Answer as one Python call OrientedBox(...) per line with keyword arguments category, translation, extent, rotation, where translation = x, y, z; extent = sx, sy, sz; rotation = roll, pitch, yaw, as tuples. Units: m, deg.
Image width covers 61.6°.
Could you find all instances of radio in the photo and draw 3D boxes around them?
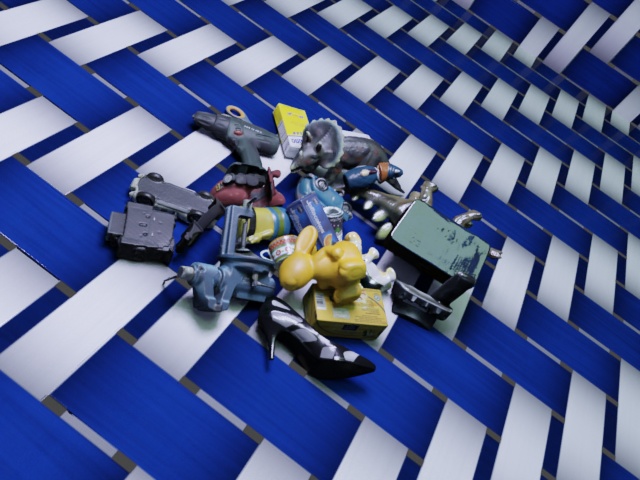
OrientedBox(category="radio", translation=(0.281, 0.013, 1.284), extent=(0.230, 0.073, 0.131), rotation=(32, 72, -1))

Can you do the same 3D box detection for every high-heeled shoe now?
OrientedBox(category="high-heeled shoe", translation=(-0.007, 0.196, 1.097), extent=(0.249, 0.086, 0.145), rotation=(13, 48, -13))

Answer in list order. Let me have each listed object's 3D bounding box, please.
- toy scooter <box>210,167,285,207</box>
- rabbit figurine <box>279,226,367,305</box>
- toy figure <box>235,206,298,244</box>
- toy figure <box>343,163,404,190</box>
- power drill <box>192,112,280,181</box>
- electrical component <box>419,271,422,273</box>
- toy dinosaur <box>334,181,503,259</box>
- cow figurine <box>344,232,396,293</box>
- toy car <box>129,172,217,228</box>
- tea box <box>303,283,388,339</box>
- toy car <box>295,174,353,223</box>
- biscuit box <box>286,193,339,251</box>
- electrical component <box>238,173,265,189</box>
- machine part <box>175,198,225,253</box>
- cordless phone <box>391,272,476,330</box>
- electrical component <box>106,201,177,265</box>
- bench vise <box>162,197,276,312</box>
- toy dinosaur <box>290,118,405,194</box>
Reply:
OrientedBox(category="toy scooter", translation=(-0.158, -0.119, 1.249), extent=(0.184, 0.135, 0.075), rotation=(4, 53, -25))
OrientedBox(category="rabbit figurine", translation=(-0.005, 0.050, 1.115), extent=(0.173, 0.121, 0.162), rotation=(-11, 58, -12))
OrientedBox(category="toy figure", translation=(-0.130, -0.039, 1.229), extent=(0.180, 0.082, 0.089), rotation=(-11, 88, -32))
OrientedBox(category="toy figure", translation=(0.137, -0.167, 1.374), extent=(0.154, 0.064, 0.057), rotation=(-15, 102, -11))
OrientedBox(category="power drill", translation=(-0.211, -0.229, 1.362), extent=(0.232, 0.086, 0.207), rotation=(10, 41, -25))
OrientedBox(category="electrical component", translation=(0.285, 0.046, 1.417), extent=(0.078, 0.045, 0.102), rotation=(-5, 56, -34))
OrientedBox(category="toy dinosaur", translation=(0.245, -0.053, 1.387), extent=(0.472, 0.105, 0.198), rotation=(28, 63, 12))
OrientedBox(category="cow figurine", translation=(0.096, 0.062, 1.285), extent=(0.098, 0.068, 0.167), rotation=(-30, 70, -31))
OrientedBox(category="toy car", translation=(-0.319, -0.087, 1.189), extent=(0.202, 0.056, 0.073), rotation=(20, 53, -12))
OrientedBox(category="tea box", translation=(0.054, 0.156, 1.175), extent=(0.169, 0.068, 0.098), rotation=(10, 49, -20))
OrientedBox(category="toy car", translation=(-0.004, -0.080, 1.336), extent=(0.161, 0.109, 0.103), rotation=(42, 67, -13))
OrientedBox(category="biscuit box", translation=(-0.003, -0.004, 1.232), extent=(0.063, 0.059, 0.202), rotation=(-32, 98, -47))
OrientedBox(category="electrical component", translation=(-0.161, -0.135, 1.310), extent=(0.094, 0.063, 0.021), rotation=(10, 49, -23))
OrientedBox(category="machine part", translation=(-0.250, -0.030, 1.125), extent=(0.039, 0.084, 0.139), rotation=(39, 50, -2))
OrientedBox(category="cordless phone", translation=(0.260, 0.116, 1.245), extent=(0.146, 0.184, 0.089), rotation=(27, 49, -6))
OrientedBox(category="electrical component", translation=(-0.365, -0.014, 1.100), extent=(0.134, 0.058, 0.115), rotation=(10, 47, -22))
OrientedBox(category="bench vise", translation=(-0.182, 0.029, 1.092), extent=(0.223, 0.129, 0.240), rotation=(13, 77, -30))
OrientedBox(category="toy dinosaur", translation=(0.092, -0.215, 1.431), extent=(0.405, 0.192, 0.131), rotation=(2, 55, -26))
